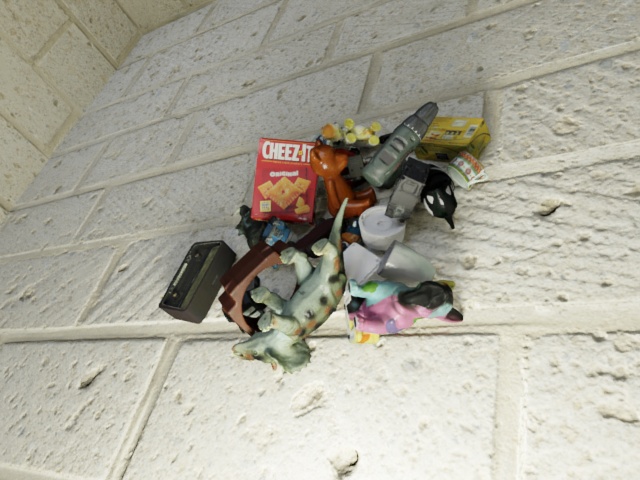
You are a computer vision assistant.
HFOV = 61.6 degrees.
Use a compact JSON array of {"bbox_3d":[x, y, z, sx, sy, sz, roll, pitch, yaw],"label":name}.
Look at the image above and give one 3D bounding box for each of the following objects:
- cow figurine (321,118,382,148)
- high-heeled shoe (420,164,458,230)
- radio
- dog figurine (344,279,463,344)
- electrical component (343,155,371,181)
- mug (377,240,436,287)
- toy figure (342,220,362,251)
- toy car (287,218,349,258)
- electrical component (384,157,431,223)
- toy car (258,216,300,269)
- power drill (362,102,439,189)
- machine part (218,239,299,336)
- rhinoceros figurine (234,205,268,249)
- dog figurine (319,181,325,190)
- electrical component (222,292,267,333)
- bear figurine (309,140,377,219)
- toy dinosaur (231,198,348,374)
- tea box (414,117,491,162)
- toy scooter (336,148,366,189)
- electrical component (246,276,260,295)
[{"bbox_3d":[0.078,-0.292,1.490,0.098,0.167,0.068,171,102,-77],"label":"cow figurine"},{"bbox_3d":[0.255,-0.129,1.210,0.086,0.145,0.249,-25,43,13],"label":"high-heeled shoe"},{"bbox_3d":[-0.335,0.110,1.471,0.131,0.073,0.229,0,52,36],"label":"radio"},{"bbox_3d":[0.164,0.136,1.061,0.219,0.191,0.108,-3,63,-4],"label":"dog figurine"},{"bbox_3d":[0.094,-0.185,1.388,0.094,0.021,0.063,-13,76,5],"label":"electrical component"},{"bbox_3d":[0.180,0.066,1.122,0.107,0.109,0.081,28,56,2],"label":"mug"},{"bbox_3d":[0.057,0.019,1.280,0.154,0.057,0.064,-50,19,-10],"label":"toy figure"},{"bbox_3d":[-0.003,-0.004,1.323,0.089,0.053,0.202,-2,24,37],"label":"toy car"},{"bbox_3d":[0.200,-0.119,1.216,0.058,0.114,0.134,25,37,2],"label":"electrical component"},{"bbox_3d":[-0.098,0.010,1.363,0.103,0.161,0.109,23,68,-1],"label":"toy car"},{"bbox_3d":[0.192,-0.210,1.295,0.232,0.086,0.207,-48,-1,-8],"label":"power drill"},{"bbox_3d":[-0.109,0.115,1.200,0.201,0.201,0.087,-44,36,-7],"label":"machine part"},{"bbox_3d":[-0.183,-0.038,1.510,0.112,0.073,0.190,-41,40,12],"label":"rhinoceros figurine"},{"bbox_3d":[-0.079,-0.181,1.556,0.172,0.121,0.191,-27,28,1],"label":"dog figurine"},{"bbox_3d":[-0.169,0.161,1.299,0.119,0.074,0.048,-43,40,0],"label":"electrical component"},{"bbox_3d":[0.053,-0.154,1.317,0.132,0.195,0.120,-11,19,14],"label":"bear figurine"},{"bbox_3d":[-0.020,0.119,1.125,0.405,0.192,0.131,-48,43,-6],"label":"toy dinosaur"},{"bbox_3d":[0.322,-0.249,1.336,0.170,0.068,0.098,17,63,46],"label":"tea box"},{"bbox_3d":[0.085,-0.195,1.455,0.135,0.075,0.184,-25,44,15],"label":"toy scooter"},{"bbox_3d":[-0.198,0.120,1.383,0.078,0.045,0.102,-19,43,23],"label":"electrical component"}]
